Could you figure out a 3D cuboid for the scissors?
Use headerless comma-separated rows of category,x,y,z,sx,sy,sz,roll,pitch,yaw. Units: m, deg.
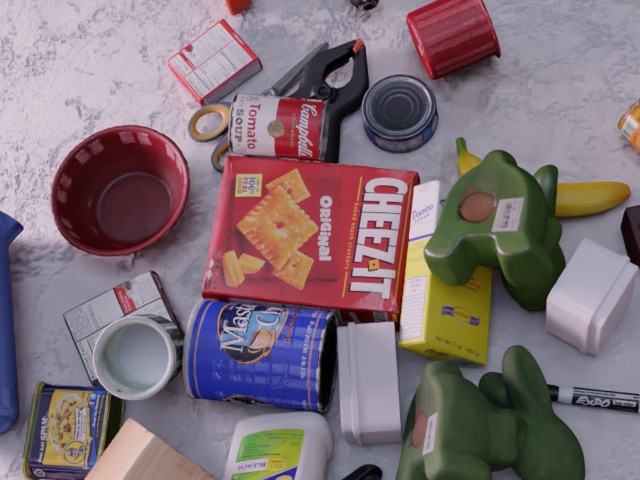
scissors,-0.079,-0.169,1.249,0.096,0.016,0.201,27,75,15

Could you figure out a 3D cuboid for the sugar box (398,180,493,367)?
sugar box,0.133,0.035,1.090,0.048,0.093,0.176,-14,61,49

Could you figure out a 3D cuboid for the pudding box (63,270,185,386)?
pudding box,-0.210,0.097,1.154,0.113,0.039,0.090,-28,69,1

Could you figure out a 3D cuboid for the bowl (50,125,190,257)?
bowl,-0.218,-0.047,1.204,0.162,0.055,0.162,-3,68,8

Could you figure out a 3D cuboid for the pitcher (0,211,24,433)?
pitcher,-0.401,0.089,1.143,0.149,0.144,0.243,-27,65,33

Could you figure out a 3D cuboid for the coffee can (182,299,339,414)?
coffee can,-0.058,0.118,1.084,0.140,0.103,0.103,5,69,11

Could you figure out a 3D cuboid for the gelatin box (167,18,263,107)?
gelatin box,-0.125,-0.208,1.267,0.089,0.030,0.073,-39,68,-6

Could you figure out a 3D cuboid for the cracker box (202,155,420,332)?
cracker box,-0.007,0.001,1.139,0.214,0.072,0.164,5,69,11

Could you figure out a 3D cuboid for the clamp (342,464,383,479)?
clamp,-0.032,0.303,1.015,0.210,0.036,0.164,-17,35,7

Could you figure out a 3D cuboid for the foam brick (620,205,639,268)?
foam brick,0.353,-0.008,1.092,0.078,0.051,0.053,-12,67,5

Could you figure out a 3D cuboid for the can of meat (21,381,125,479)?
can of meat,-0.255,0.201,1.110,0.084,0.057,0.102,1,69,8

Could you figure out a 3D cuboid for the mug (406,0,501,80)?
mug,0.146,-0.238,1.208,0.081,0.093,0.117,-23,35,5

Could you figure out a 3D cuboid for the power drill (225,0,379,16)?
power drill,-0.029,-0.333,1.287,0.187,0.057,0.184,-15,63,0

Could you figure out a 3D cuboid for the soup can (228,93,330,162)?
soup can,-0.043,-0.123,1.159,0.102,0.068,0.068,6,69,5

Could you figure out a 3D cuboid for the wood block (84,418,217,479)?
wood block,-0.201,0.287,1.030,0.090,0.091,0.206,40,76,-21

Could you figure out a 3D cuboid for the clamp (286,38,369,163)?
clamp,0.009,-0.152,1.217,0.120,0.039,0.171,41,80,6

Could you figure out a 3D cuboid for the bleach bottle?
bleach bottle,-0.049,0.270,0.976,0.103,0.068,0.250,-7,35,12

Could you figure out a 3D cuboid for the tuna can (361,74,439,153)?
tuna can,0.090,-0.143,1.201,0.086,0.033,0.086,-3,68,8

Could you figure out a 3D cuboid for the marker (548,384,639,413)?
marker,0.269,0.157,1.058,0.121,0.020,0.020,5,69,12

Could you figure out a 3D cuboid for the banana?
banana,0.228,-0.059,1.142,0.198,0.037,0.069,19,73,16
